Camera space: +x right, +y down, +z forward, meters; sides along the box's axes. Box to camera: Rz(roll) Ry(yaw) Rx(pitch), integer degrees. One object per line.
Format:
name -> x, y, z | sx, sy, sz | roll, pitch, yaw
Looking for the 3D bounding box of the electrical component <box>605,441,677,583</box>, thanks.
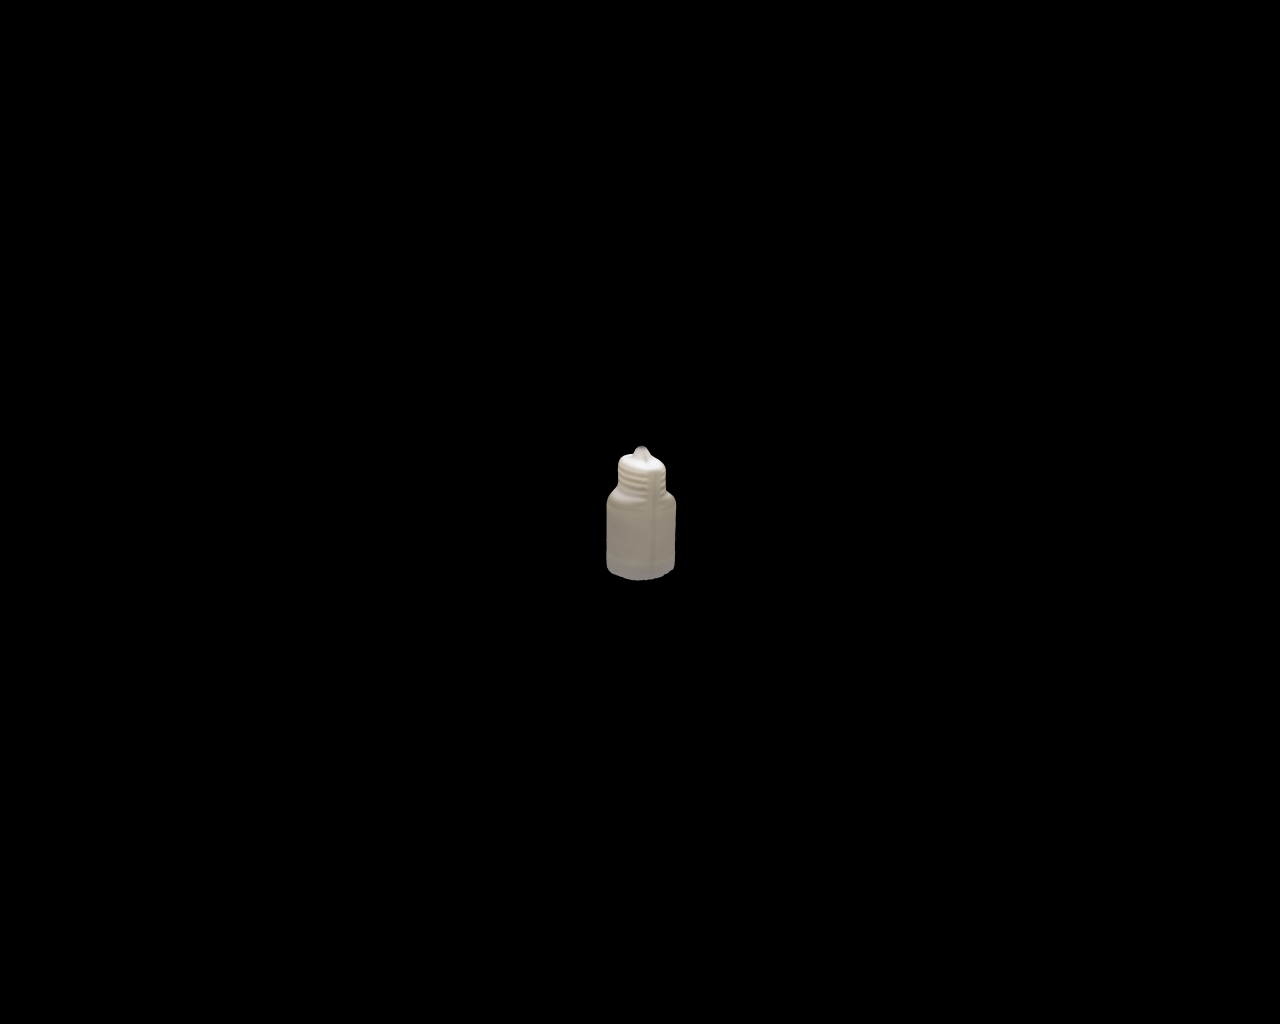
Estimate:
electrical component -> 0.001, -0.003, 0.650 | 0.043, 0.080, 0.043 | 0, 18, 0
